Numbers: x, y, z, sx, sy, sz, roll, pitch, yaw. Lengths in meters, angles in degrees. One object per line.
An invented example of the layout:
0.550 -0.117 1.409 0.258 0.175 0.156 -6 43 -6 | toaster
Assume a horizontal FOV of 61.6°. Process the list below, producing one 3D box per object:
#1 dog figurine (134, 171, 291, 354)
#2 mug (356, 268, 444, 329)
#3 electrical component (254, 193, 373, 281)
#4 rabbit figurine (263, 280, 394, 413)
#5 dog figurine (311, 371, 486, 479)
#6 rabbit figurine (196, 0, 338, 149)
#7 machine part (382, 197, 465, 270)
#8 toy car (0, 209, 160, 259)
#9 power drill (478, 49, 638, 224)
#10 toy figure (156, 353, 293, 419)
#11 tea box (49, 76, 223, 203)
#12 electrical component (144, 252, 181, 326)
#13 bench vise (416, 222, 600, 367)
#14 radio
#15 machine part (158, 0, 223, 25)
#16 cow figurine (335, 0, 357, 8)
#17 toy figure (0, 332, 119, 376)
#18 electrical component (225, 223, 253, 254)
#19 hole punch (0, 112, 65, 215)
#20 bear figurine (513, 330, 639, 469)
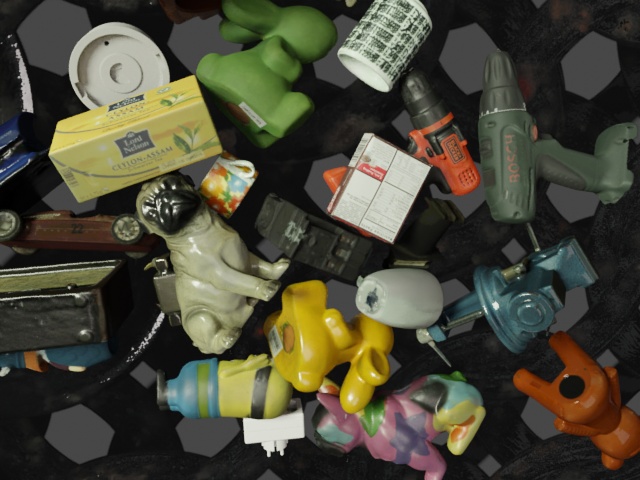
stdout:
-0.155 0.032 0.641 0.190 0.121 0.172 37 97 -6 | dog figurine
0.092 0.070 0.710 0.107 0.110 0.080 9 109 -46 | mug
-0.001 -0.002 0.680 0.134 0.115 0.058 21 100 -37 | electrical component
0.033 0.133 0.707 0.173 0.162 0.121 3 130 -36 | rabbit figurine
0.095 0.236 0.756 0.219 0.108 0.191 32 96 -10 | dog figurine
-0.058 -0.220 0.655 0.159 0.121 0.170 40 75 -9 | rabbit figurine
0.139 -0.002 0.712 0.084 0.039 0.138 4 143 -16 | machine part
-0.300 -0.010 0.658 0.202 0.089 0.053 3 79 -7 | toy car
0.313 -0.133 0.722 0.207 0.086 0.232 5 86 -15 | power drill
-0.127 0.202 0.726 0.180 0.082 0.089 -5 83 -10 | toy figure
-0.204 -0.116 0.606 0.170 0.098 0.068 -22 128 -6 | tea box
-0.189 0.059 0.709 0.078 0.045 0.102 -18 103 -5 | electrical component
0.241 0.078 0.728 0.241 0.224 0.128 -31 101 30 | bench vise
-0.355 0.080 0.645 0.230 0.131 0.073 -6 104 -7 | radio
-0.097 -0.324 0.566 0.201 0.201 0.087 -28 100 -2 | machine part
0.081 -0.350 0.640 0.195 0.127 0.085 -29 105 -16 | cow figurine
-0.345 0.141 0.697 0.155 0.064 0.057 -6 140 -2 | toy figure
-0.121 0.027 0.724 0.063 0.021 0.094 15 98 -11 | electrical component
-0.367 -0.090 0.623 0.142 0.116 0.092 -35 96 -1 | hole punch
0.409 0.247 0.812 0.195 0.132 0.120 38 95 -31 | bear figurine
